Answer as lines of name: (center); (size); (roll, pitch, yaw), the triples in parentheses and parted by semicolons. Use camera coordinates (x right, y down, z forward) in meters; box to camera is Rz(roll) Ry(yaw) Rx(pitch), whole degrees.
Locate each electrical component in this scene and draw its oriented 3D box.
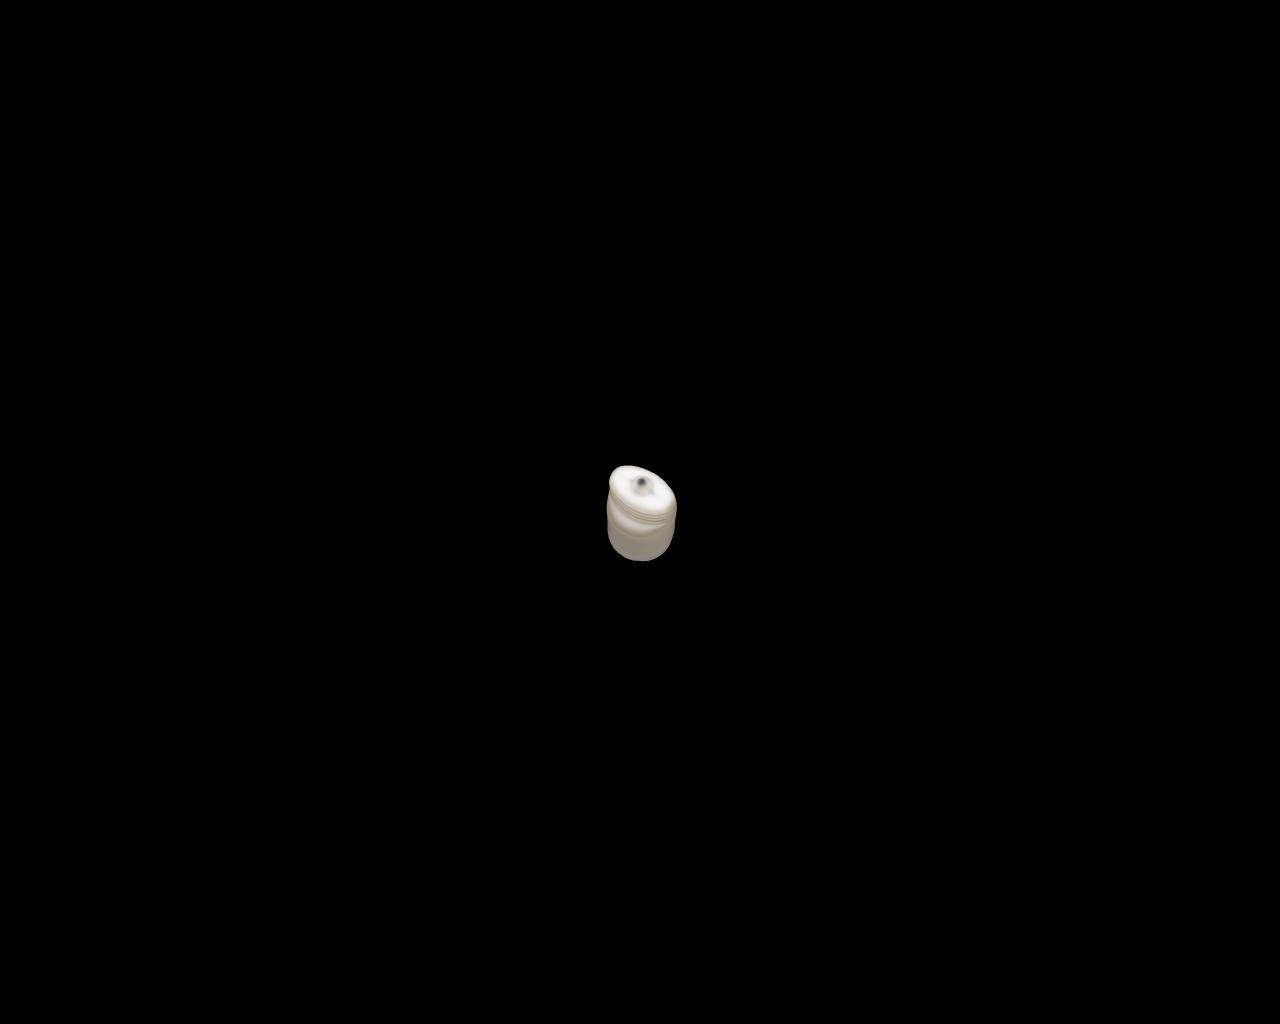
electrical component: (0.001, -0.003, 0.650); (0.043, 0.043, 0.080); (0, -22, 0)
